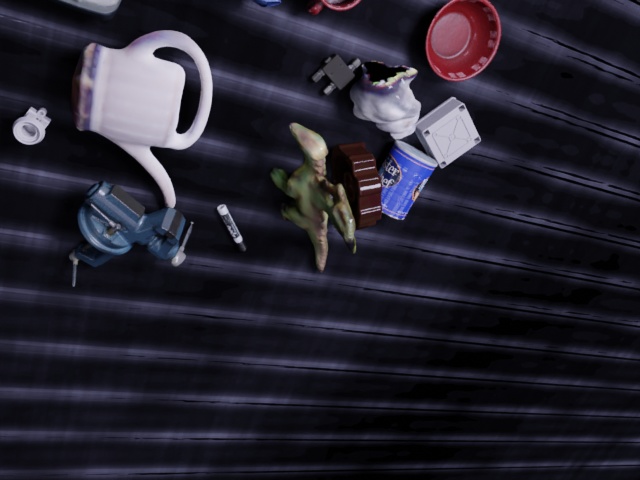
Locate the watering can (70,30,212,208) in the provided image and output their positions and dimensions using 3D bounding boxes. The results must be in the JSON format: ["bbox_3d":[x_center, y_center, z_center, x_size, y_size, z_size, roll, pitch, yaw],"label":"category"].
[{"bbox_3d":[-0.318,-0.205,0.906,0.224,0.106,0.340,10,124,-22],"label":"watering can"}]

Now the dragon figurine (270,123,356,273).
[{"bbox_3d":[0.003,-0.051,1.015,0.122,0.247,0.402,-22,121,-10],"label":"dragon figurine"}]

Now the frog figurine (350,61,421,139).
[{"bbox_3d":[0.131,-0.258,1.017,0.137,0.125,0.156,3,134,18],"label":"frog figurine"}]
